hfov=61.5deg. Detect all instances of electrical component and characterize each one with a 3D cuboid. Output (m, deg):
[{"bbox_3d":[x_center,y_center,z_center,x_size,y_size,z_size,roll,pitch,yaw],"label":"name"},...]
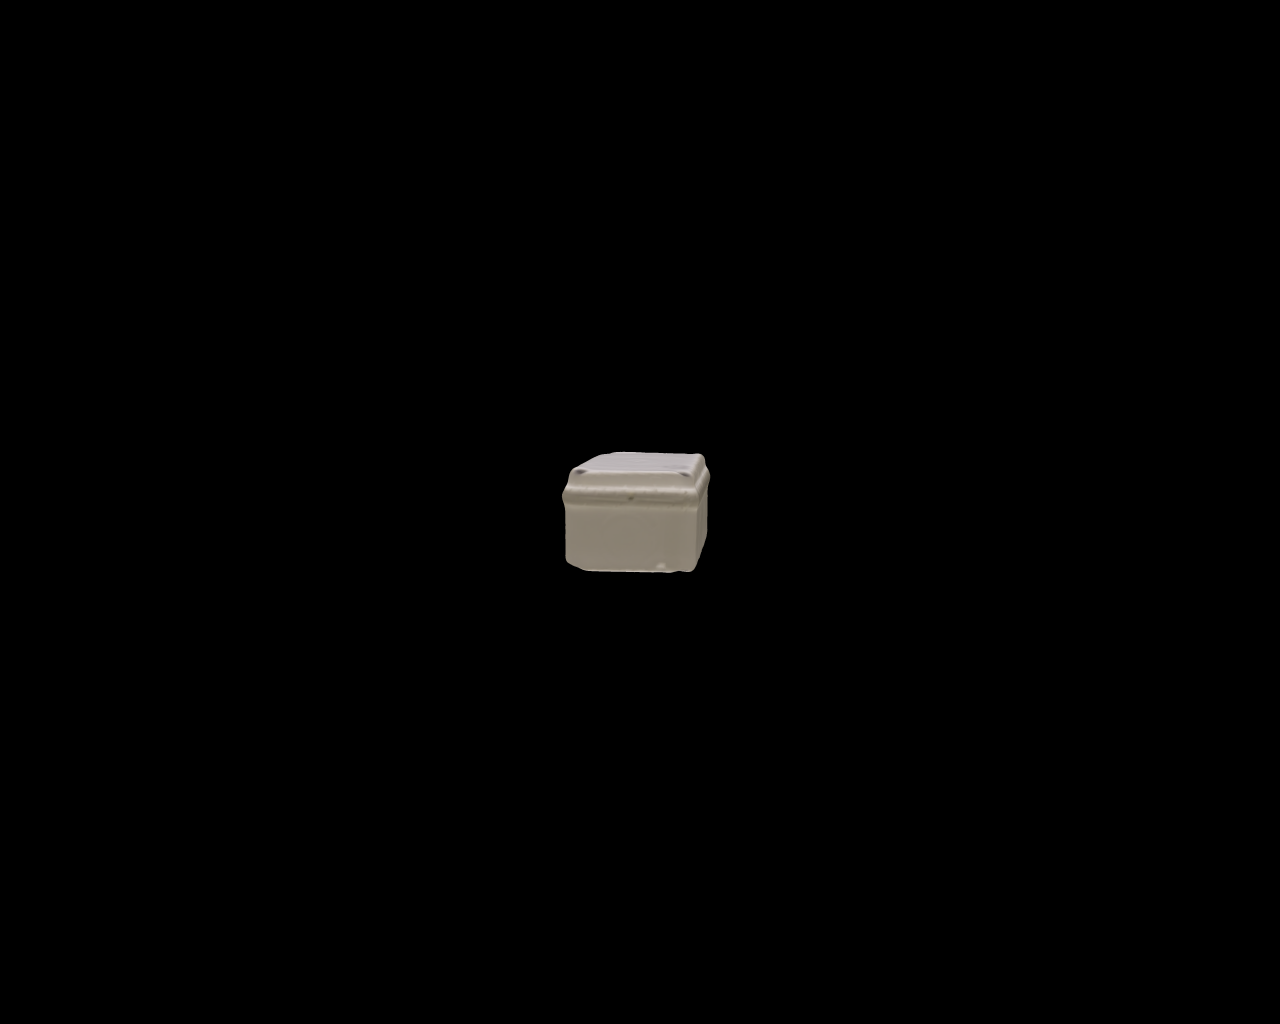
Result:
[{"bbox_3d":[0.001,-0.003,0.650,0.078,0.057,0.113,1,9,7],"label":"electrical component"}]
